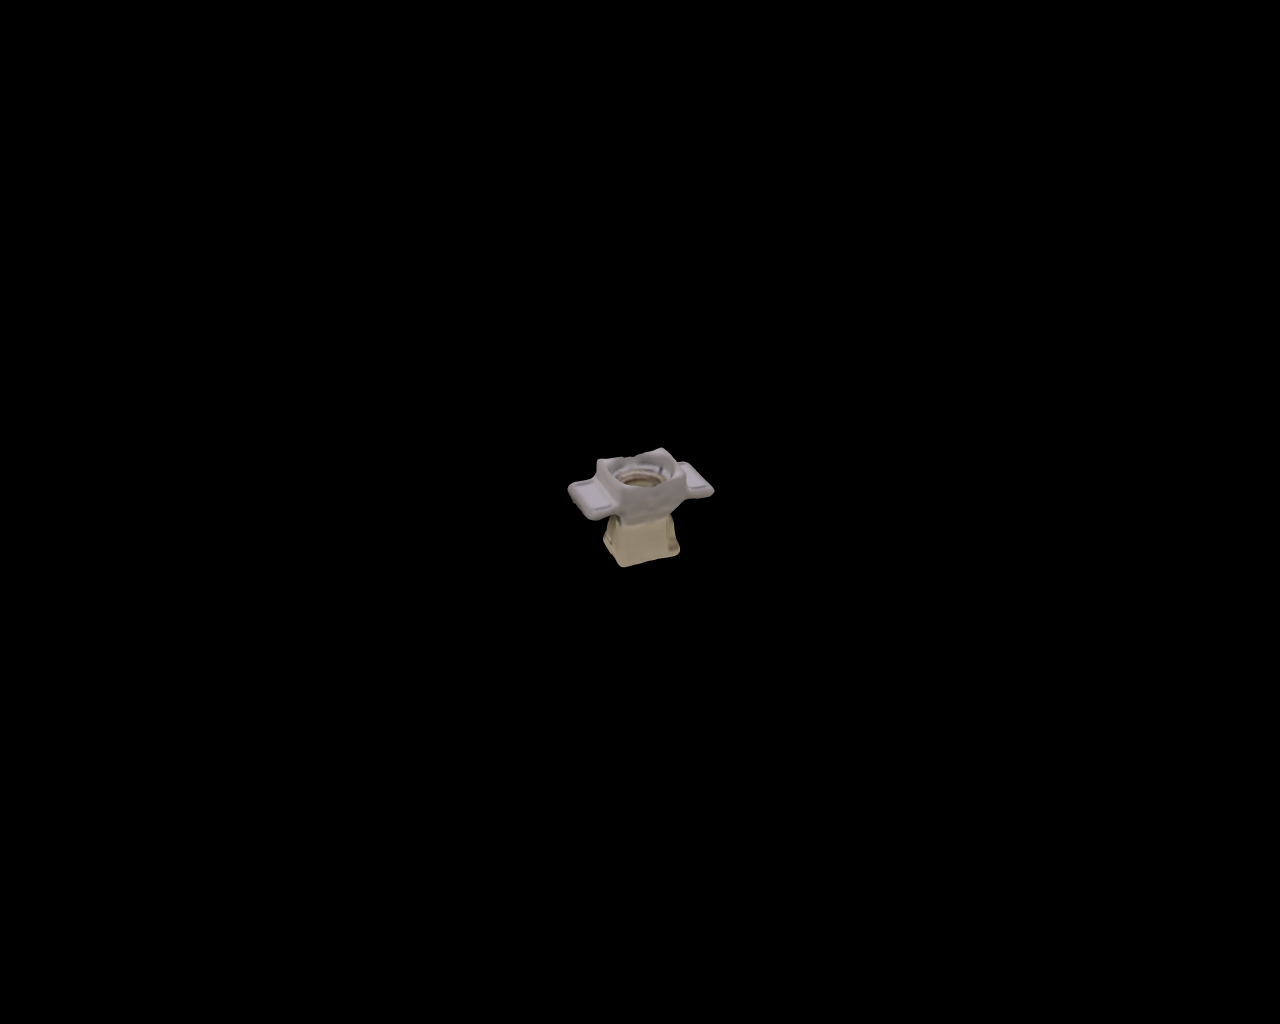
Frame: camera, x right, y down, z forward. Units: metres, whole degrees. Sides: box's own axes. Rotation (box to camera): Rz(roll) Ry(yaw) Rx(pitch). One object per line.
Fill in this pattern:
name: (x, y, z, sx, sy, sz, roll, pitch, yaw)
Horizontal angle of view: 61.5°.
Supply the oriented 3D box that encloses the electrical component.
electrical component: (0.001, -0.003, 0.650, 0.081, 0.063, 0.042, -11, 32, -18)
